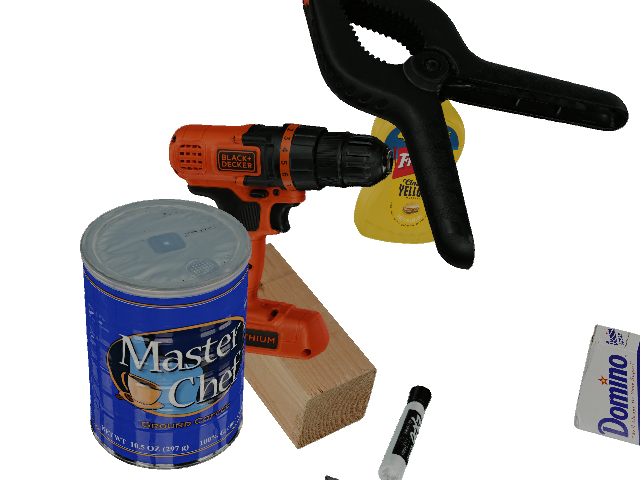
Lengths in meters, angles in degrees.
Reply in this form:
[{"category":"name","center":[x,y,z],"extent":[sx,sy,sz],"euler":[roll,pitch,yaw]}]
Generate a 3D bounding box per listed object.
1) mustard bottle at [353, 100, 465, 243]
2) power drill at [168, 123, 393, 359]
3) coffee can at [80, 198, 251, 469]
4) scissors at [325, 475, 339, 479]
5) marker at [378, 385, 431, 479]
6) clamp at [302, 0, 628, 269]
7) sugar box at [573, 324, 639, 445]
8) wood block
[{"category":"mustard bottle","center":[0.097,-0.092,1.097],"extent":[0.096,0.192,0.058],"euler":[4,26,-13]},{"category":"power drill","center":[-0.031,-0.002,0.860],"extent":[0.185,0.188,0.057],"euler":[5,15,21]},{"category":"coffee can","center":[-0.098,0.059,0.680],"extent":[0.103,0.140,0.103],"euler":[3,32,-2]},{"category":"scissors","center":[0.084,0.164,0.511],"extent":[0.096,0.016,0.202],"euler":[-2,23,-24]},{"category":"marker","center":[0.070,0.153,0.861],"extent":[0.020,0.020,0.121],"euler":[0,24,18]},{"category":"clamp","center":[0.062,-0.087,0.641],"extent":[0.210,0.164,0.036],"euler":[37,-30,11]},{"category":"sugar box","center":[0.319,0.142,0.939],"extent":[0.176,0.093,0.048],"euler":[12,23,15]},{"category":"wood block","center":[-0.039,0.111,1.162],"extent":[0.090,0.090,0.206],"euler":[-20,52,-28]}]
